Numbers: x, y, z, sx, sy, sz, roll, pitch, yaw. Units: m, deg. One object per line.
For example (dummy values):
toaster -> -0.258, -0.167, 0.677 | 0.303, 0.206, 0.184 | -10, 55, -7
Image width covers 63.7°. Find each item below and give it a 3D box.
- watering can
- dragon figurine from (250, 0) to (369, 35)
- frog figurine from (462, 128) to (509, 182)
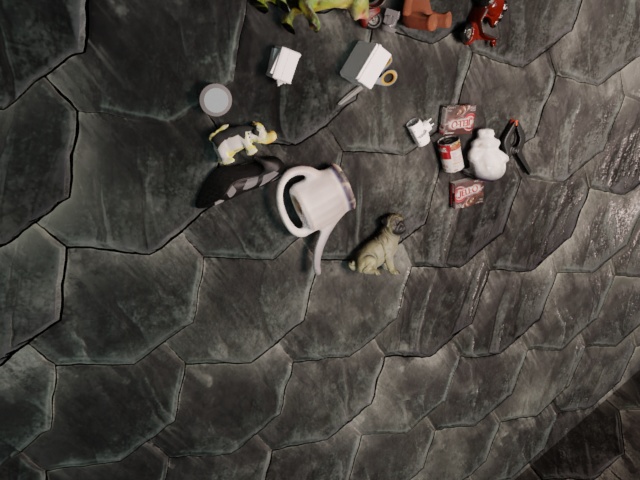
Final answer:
watering can -> 0.005, -0.075, 1.492 | 0.225, 0.105, 0.341 | -30, 121, -10
dragon figurine -> -0.051, -0.650, 1.239 | 0.407, 0.123, 0.243 | 34, 86, -17
frog figurine -> 0.539, -0.271, 1.646 | 0.137, 0.125, 0.156 | 8, 121, -6
